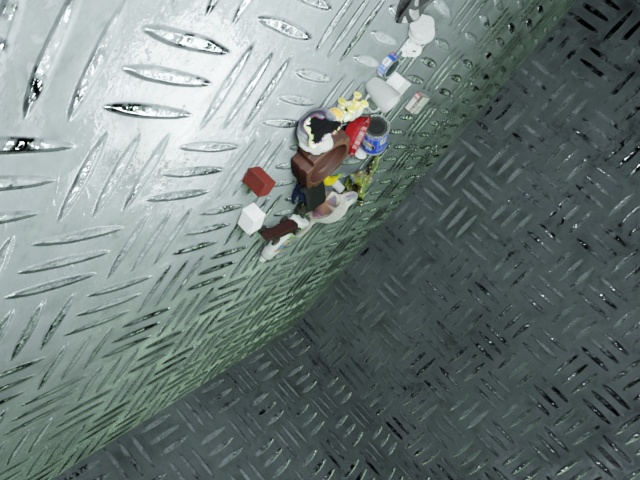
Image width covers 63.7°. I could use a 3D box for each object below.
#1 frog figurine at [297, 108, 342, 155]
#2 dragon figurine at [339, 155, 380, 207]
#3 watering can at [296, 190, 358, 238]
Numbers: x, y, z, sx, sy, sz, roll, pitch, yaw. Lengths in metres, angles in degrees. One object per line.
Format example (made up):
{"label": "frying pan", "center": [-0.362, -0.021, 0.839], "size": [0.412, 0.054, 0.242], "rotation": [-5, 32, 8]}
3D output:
{"label": "frog figurine", "center": [-0.007, -0.324, 1.549], "size": [0.137, 0.122, 0.159], "rotation": [-59, -176, -1]}
{"label": "dragon figurine", "center": [0.195, -0.297, 2.326], "size": [0.245, 0.122, 0.404], "rotation": [-60, 172, -14]}
{"label": "watering can", "center": [0.007, -0.112, 2.222], "size": [0.346, 0.105, 0.223], "rotation": [-33, 164, 12]}
